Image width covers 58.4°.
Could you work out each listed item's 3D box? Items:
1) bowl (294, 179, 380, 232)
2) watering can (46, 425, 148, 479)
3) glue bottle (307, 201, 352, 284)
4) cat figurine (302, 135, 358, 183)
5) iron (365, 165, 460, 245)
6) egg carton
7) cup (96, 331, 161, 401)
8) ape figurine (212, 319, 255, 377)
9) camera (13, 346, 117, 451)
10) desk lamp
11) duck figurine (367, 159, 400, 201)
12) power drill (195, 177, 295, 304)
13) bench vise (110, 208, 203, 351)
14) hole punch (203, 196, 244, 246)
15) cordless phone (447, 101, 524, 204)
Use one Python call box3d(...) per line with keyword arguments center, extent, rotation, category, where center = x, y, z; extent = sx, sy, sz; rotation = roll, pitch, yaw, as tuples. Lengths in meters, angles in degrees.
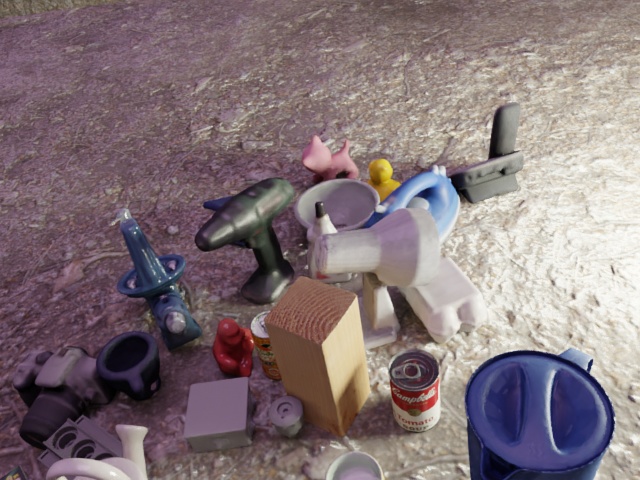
box3d(center=(0.036, -0.044, 1.114), extent=(0.167, 0.075, 0.167), rotation=(-6, 40, 5), category="bowl")
box3d(center=(-0.250, 0.304, 0.676), extent=(0.101, 0.194, 0.172), rotation=(-15, 40, -5), category="watering can")
box3d(center=(0.009, 0.004, 0.987), extent=(0.078, 0.173, 0.037), rotation=(-8, 40, 3), category="glue bottle")
box3d(center=(0.014, -0.175, 1.240), extent=(0.128, 0.118, 0.067), rotation=(-25, 42, -16), category="cat figurine")
box3d(center=(0.179, -0.064, 1.054), extent=(0.118, 0.142, 0.259), rotation=(27, 52, 36), category="iron")
box3d(center=(0.195, 0.093, 0.922), extent=(0.107, 0.069, 0.150), rotation=(-20, 41, -11), category="egg carton")
box3d(center=(-0.276, 0.209, 0.871), extent=(0.092, 0.095, 0.117), rotation=(-26, 42, -17), category="cup")
box3d(center=(-0.138, 0.162, 0.898), extent=(0.075, 0.092, 0.078), rotation=(23, 50, 34), category="ape figurine")
box3d(center=(-0.405, 0.235, 0.864), extent=(0.143, 0.101, 0.137), rotation=(2, 42, 15), category="camera")
box3d(center=(0.078, 0.061, 0.873), extent=(0.203, 0.214, 0.117), rotation=(-17, 40, -7), category="desk lamp")
box3d(center=(0.130, -0.123, 1.178), extent=(0.077, 0.086, 0.104), rotation=(-20, 41, -11), category="duck figurine")
box3d(center=(-0.112, 0.006, 0.985), extent=(0.075, 0.209, 0.230), rotation=(13, 45, 26), category="power drill")
box3d(center=(-0.263, 0.058, 0.947), extent=(0.206, 0.220, 0.122), rotation=(26, 52, 36), category="bench vise")
box3d(center=(-0.168, -0.056, 1.161), extent=(0.108, 0.091, 0.101), rotation=(18, 48, 30), category="hole punch")
box3d(center=(0.325, -0.177, 1.120), extent=(0.148, 0.185, 0.094), rotation=(-21, 41, -12), category="cordless phone")
